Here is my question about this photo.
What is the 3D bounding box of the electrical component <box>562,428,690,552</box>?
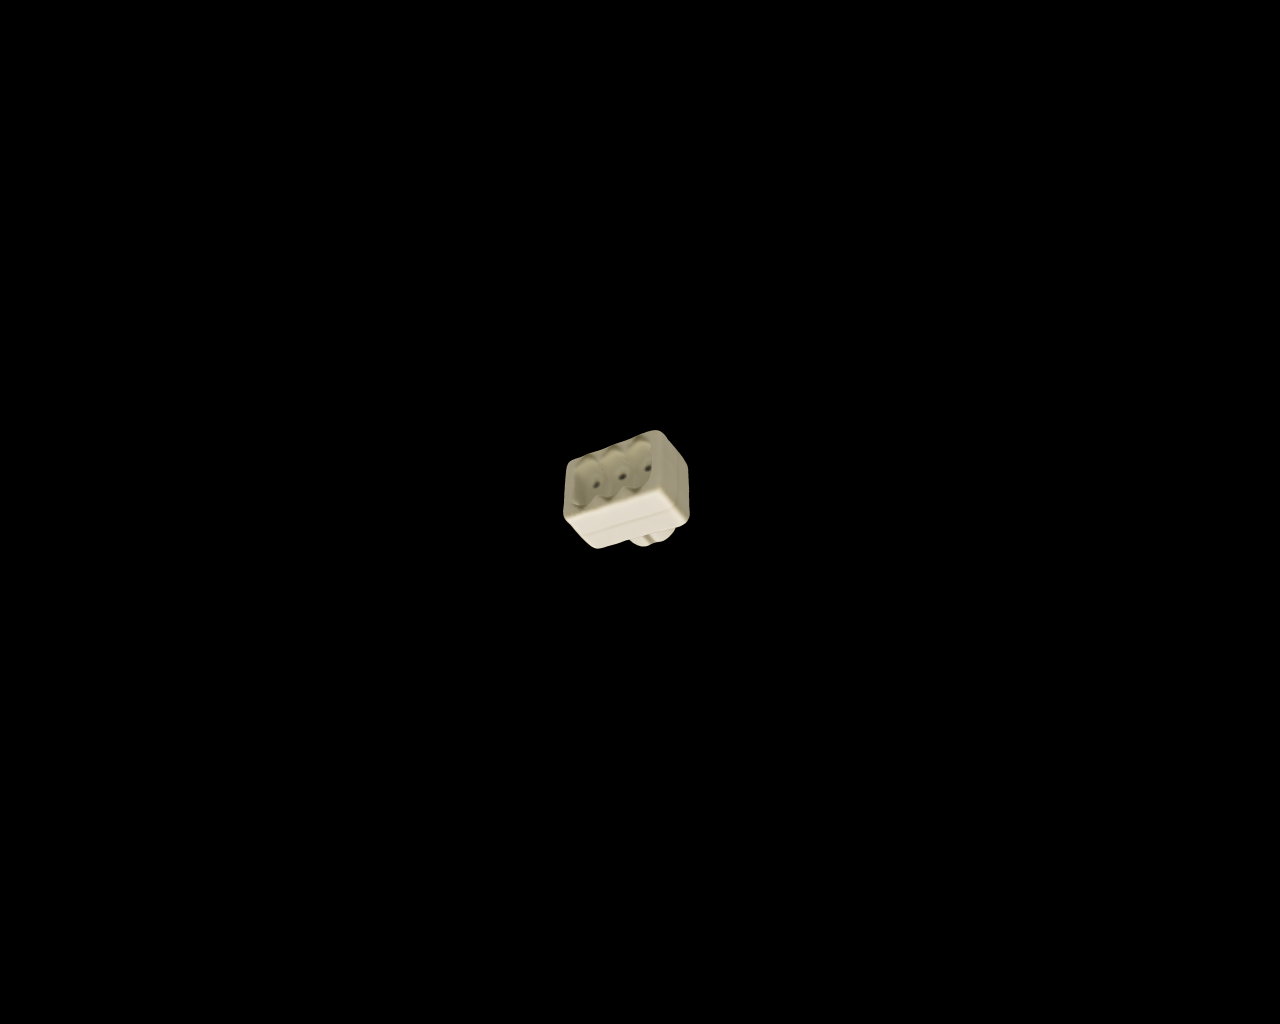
[{"bbox_3d":[0.001,-0.003,0.650,0.065,0.047,0.076,-17,-40,22],"label":"electrical component"}]
